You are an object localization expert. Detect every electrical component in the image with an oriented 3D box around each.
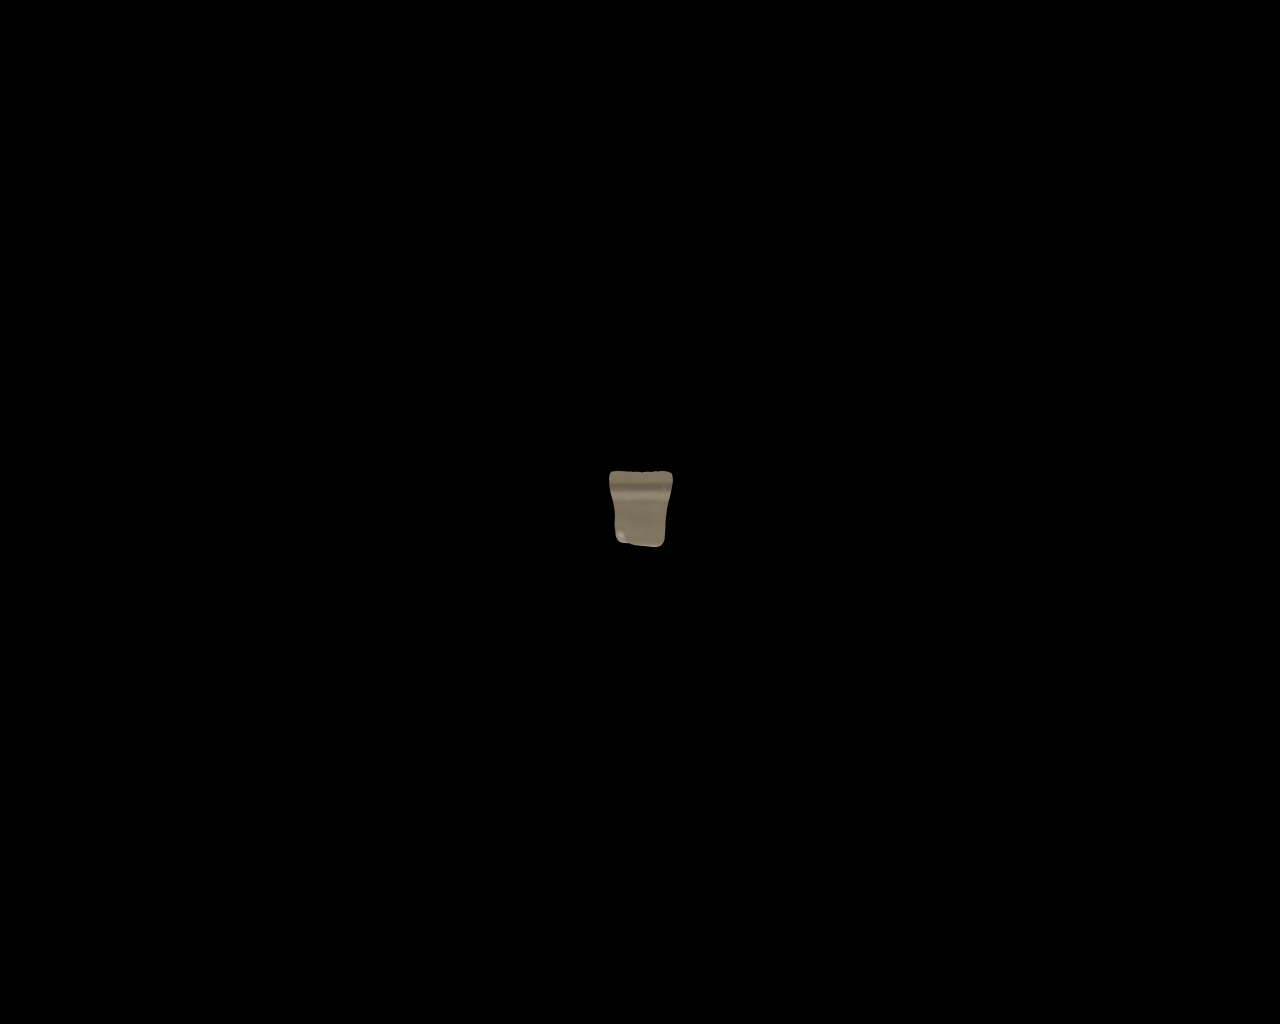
[{"bbox_3d":[0.001,-0.003,0.650,0.040,0.046,0.040,0,0,0],"label":"electrical component"}]
